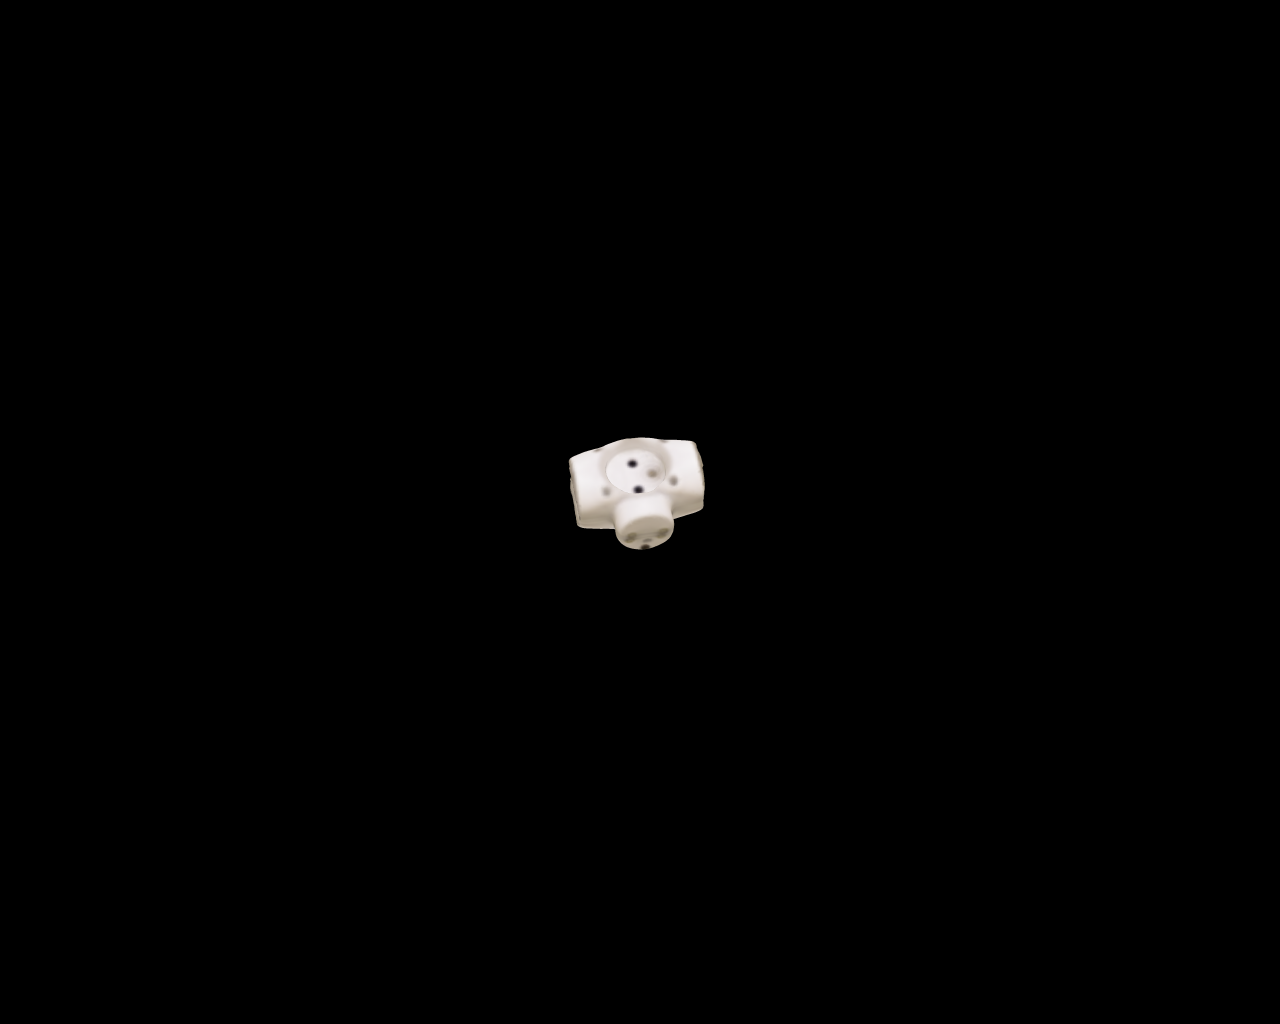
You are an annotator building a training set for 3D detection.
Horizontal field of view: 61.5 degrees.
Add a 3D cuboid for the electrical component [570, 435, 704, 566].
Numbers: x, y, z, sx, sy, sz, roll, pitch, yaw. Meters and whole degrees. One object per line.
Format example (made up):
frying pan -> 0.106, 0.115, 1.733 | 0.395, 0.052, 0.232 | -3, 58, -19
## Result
electrical component -> 0.001, -0.003, 0.650 | 0.077, 0.079, 0.044 | -8, -33, -5
